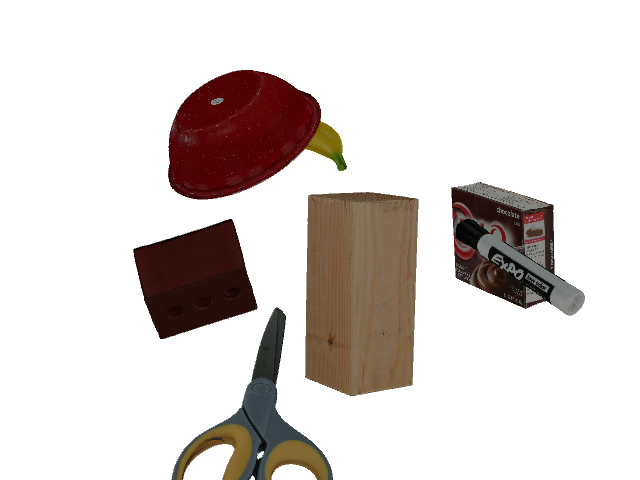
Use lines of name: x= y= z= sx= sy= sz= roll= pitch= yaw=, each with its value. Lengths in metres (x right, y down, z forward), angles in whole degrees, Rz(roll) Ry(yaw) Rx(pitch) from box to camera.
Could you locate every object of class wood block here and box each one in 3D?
wood block: x=0.044 y=0.054 z=1.169 sx=0.090 sy=0.206 sz=0.091 roll=-4 pitch=10 yaw=-36

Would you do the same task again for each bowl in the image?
bowl: x=-0.084 y=-0.112 z=1.004 sx=0.162 sy=0.055 sz=0.162 roll=-19 pitch=36 yaw=14

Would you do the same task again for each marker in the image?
marker: x=0.138 y=0.016 z=0.760 sx=0.020 sy=0.020 sz=0.121 roll=0 pitch=26 yaw=-38

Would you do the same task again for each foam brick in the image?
foam brick: x=-0.092 y=0.029 z=0.790 sx=0.078 sy=0.051 sz=0.053 roll=-18 pitch=-42 yaw=-5

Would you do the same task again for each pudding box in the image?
pudding box: x=0.163 y=0.002 z=0.961 sx=0.039 sy=0.090 sz=0.114 roll=-14 pitch=19 yaw=-26

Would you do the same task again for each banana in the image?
banana: x=-0.055 y=-0.126 z=1.309 sx=0.198 sy=0.037 sz=0.069 roll=7 pitch=39 yaw=17

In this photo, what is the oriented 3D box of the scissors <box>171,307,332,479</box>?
scissors: x=-0.020 y=0.102 z=0.634 sx=0.096 sy=0.016 sz=0.201 roll=14 pitch=31 yaw=16
